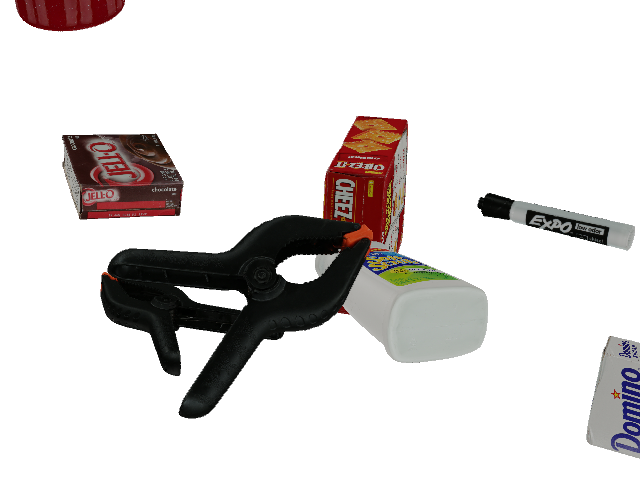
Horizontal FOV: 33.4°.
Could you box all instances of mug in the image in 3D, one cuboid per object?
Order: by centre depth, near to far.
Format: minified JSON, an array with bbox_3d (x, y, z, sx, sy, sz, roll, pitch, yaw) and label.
[{"bbox_3d":[-0.201,-0.207,0.788,0.117,0.081,0.093,0,37,1],"label":"mug"}]

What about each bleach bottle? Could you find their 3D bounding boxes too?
[{"bbox_3d":[0.054,0.043,1.017,0.102,0.068,0.251,-3,15,-24],"label":"bleach bottle"}]

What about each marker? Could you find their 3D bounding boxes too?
[{"bbox_3d":[0.177,-0.016,0.811,0.121,0.020,0.020,15,7,28],"label":"marker"}]

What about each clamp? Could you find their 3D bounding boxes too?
[{"bbox_3d":[-0.049,0.025,0.693,0.171,0.120,0.039,-32,-13,-22],"label":"clamp"},{"bbox_3d":[-0.165,0.081,1.121,0.210,0.036,0.164,19,20,28],"label":"clamp"}]

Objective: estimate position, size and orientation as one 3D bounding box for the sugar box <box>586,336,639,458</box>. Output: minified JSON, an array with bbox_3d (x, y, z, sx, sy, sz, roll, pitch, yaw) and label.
[{"bbox_3d":[0.319,0.149,0.894,0.176,0.093,0.048,12,24,18],"label":"sugar box"}]

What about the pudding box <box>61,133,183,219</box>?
[{"bbox_3d":[-0.180,-0.059,0.957,0.089,0.039,0.114,-2,27,-22],"label":"pudding box"}]

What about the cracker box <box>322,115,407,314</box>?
[{"bbox_3d":[0.051,-0.034,1.205,0.072,0.164,0.213,6,23,10],"label":"cracker box"}]
